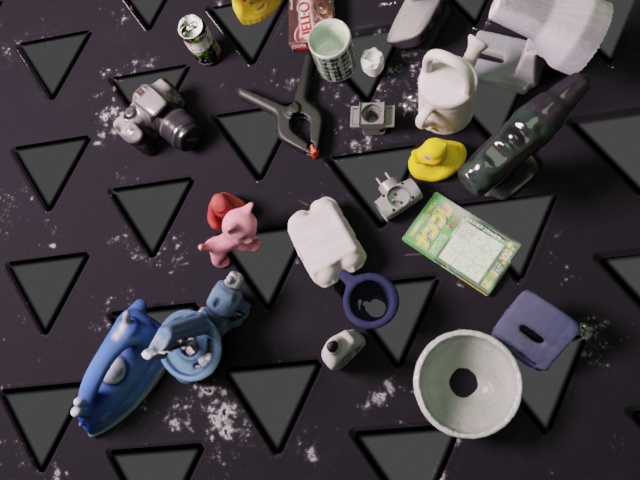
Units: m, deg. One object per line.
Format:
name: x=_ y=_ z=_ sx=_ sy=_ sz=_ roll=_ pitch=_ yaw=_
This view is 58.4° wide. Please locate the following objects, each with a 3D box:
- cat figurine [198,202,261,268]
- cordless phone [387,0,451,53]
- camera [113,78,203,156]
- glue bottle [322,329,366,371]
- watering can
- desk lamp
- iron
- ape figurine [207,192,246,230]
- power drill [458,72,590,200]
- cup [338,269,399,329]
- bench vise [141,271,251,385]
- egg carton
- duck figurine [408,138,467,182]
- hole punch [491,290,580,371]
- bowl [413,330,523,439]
cat figurine: x=-0.158 y=-0.010 z=1.022 sx=0.128 sy=0.118 sz=0.067 roll=-29 pitch=74 yaw=2
cordless phone: x=0.179 y=-0.440 z=1.029 sx=0.094 sy=0.185 sz=0.148 roll=22 pitch=82 yaw=14
camera: x=-0.307 y=-0.225 z=1.107 sx=0.136 sy=0.101 sz=0.143 roll=41 pitch=87 yaw=16
glue bottle: x=0.031 y=0.173 z=0.917 sx=0.078 sy=0.173 sz=0.037 roll=-42 pitch=73 yaw=-1
watering can: x=0.220 y=-0.271 z=0.977 sx=0.100 sy=0.194 sz=0.173 roll=14 pitch=80 yaw=13
desk lamp: x=0.354 y=-0.335 z=0.959 sx=0.203 sy=0.214 sz=0.118 roll=19 pitch=81 yaw=14
iron: x=-0.359 y=0.231 z=0.988 sx=0.118 sy=0.141 sz=0.258 roll=27 pitch=83 yaw=15
ape figurine: x=-0.175 y=-0.058 z=1.050 sx=0.077 sy=0.092 sz=0.076 roll=-13 pitch=75 yaw=7
power drill: x=0.319 y=-0.148 z=0.924 sx=0.229 sy=0.208 sz=0.075 roll=-41 pitch=73 yaw=-1
cup: x=0.079 y=0.099 z=0.967 sx=0.117 sy=0.095 sz=0.092 roll=43 pitch=87 yaw=16
bench vise: x=-0.211 y=0.137 z=0.943 sx=0.121 sy=0.220 sz=0.207 roll=13 pitch=80 yaw=13
egg carton: x=0.009 y=0.004 z=1.015 sx=0.107 sy=0.069 sz=0.150 roll=-30 pitch=74 yaw=2
duck figurine: x=0.207 y=-0.152 z=1.008 sx=0.104 sy=0.086 sz=0.077 roll=-14 pitch=75 yaw=7
hole punch: x=0.341 y=0.147 z=0.912 sx=0.108 sy=0.091 sz=0.101 roll=36 pitch=85 yaw=16
bowl: x=0.234 y=0.230 z=0.920 sx=0.167 sy=0.075 sz=0.167 roll=-2 pitch=77 yaw=9
